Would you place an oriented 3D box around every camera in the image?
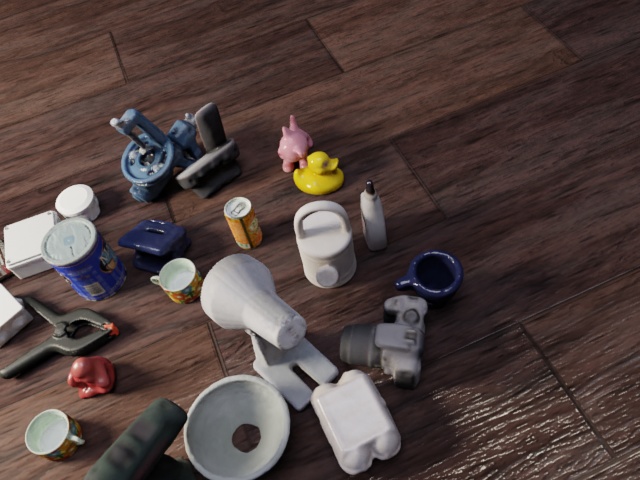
[{"bbox_3d":[0.106,0.159,0.951,0.136,0.101,0.143,4,57,11],"label":"camera"}]

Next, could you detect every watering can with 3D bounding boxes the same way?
[{"bbox_3d":[0.012,0.003,1.013,0.101,0.194,0.172,-25,56,-9],"label":"watering can"}]

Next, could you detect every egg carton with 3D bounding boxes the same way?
[{"bbox_3d":[0.056,0.281,0.895,0.107,0.069,0.150,-25,57,-9],"label":"egg carton"}]

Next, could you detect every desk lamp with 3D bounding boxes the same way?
[{"bbox_3d":[-0.078,0.142,0.920,0.202,0.214,0.118,37,68,27],"label":"desk lamp"}]

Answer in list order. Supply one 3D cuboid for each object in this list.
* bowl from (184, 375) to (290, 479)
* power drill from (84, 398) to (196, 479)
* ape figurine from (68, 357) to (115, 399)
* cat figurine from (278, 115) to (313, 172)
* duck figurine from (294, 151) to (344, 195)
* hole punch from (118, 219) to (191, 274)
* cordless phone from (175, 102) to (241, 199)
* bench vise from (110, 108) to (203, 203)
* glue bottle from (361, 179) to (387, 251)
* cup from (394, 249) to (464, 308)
[{"bbox_3d":[-0.123,0.304,0.902,0.167,0.075,0.167,-4,56,6],"label":"bowl"},{"bbox_3d":[-0.257,0.348,0.809,0.075,0.209,0.230,20,61,20],"label":"power drill"},{"bbox_3d":[-0.395,0.229,0.979,0.077,0.092,0.076,22,62,21],"label":"ape figurine"},{"bbox_3d":[-0.054,-0.206,1.209,0.067,0.118,0.128,-4,56,5],"label":"cat figurine"},{"bbox_3d":[-0.005,-0.146,1.181,0.104,0.086,0.077,-3,56,6],"label":"duck figurine"},{"bbox_3d":[-0.324,0.001,1.123,0.108,0.091,0.101,11,59,15],"label":"hole punch"},{"bbox_3d":[-0.246,-0.190,1.184,0.094,0.185,0.148,36,68,27],"label":"cordless phone"},{"bbox_3d":[-0.348,-0.210,1.191,0.121,0.220,0.207,12,59,16],"label":"bench vise"},{"bbox_3d":[0.095,-0.054,1.052,0.037,0.173,0.078,-16,55,-2],"label":"glue bottle"},{"bbox_3d":[0.187,0.081,0.996,0.118,0.095,0.091,-16,55,-3],"label":"cup"}]
